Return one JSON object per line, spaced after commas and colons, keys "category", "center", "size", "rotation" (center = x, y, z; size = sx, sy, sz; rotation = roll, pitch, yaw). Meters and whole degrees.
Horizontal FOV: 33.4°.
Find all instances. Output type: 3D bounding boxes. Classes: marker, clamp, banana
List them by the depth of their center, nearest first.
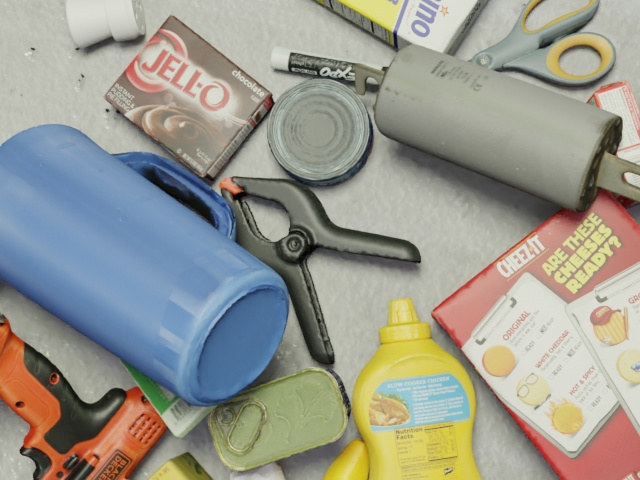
{"category": "banana", "center": [0.020, 0.259, 0.840], "size": [0.069, 0.037, 0.198], "rotation": [-8, 87, -20]}
{"category": "clamp", "center": [-0.006, 0.001, 0.859], "size": [0.120, 0.039, 0.171], "rotation": [-40, 83, 1]}
{"category": "marker", "center": [0.019, -0.140, 0.872], "size": [0.121, 0.020, 0.020], "rotation": [12, 87, 13]}

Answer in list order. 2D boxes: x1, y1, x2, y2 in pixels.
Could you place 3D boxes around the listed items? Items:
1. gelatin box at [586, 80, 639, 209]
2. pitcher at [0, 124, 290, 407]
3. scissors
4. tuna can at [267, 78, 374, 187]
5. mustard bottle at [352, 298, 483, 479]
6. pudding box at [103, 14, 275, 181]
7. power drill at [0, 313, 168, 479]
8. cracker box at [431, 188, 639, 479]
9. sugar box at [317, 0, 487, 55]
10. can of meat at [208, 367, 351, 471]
{"category": "gelatin box", "center": [0.232, -0.071, 0.821], "size": [0.030, 0.073, 0.089], "rotation": [-18, 83, 3]}
{"category": "pitcher", "center": [-0.134, 0.013, 0.791], "size": [0.243, 0.144, 0.149], "rotation": [30, 90, 31]}
{"category": "scissors", "center": [0.150, -0.132, 0.862], "size": [0.202, 0.016, 0.096], "rotation": [-37, 77, 2]}
{"category": "tuna can", "center": [0.000, -0.087, 0.868], "size": [0.086, 0.033, 0.086], "rotation": [-1, 85, 6]}
{"category": "mustard bottle", "center": [0.074, 0.141, 0.828], "size": [0.096, 0.058, 0.191], "rotation": [-6, 84, -9]}
{"category": "pudding box", "center": [-0.107, -0.116, 0.879], "size": [0.113, 0.039, 0.090], "rotation": [39, 89, 7]}
{"category": "power drill", "center": [-0.233, 0.154, 0.821], "size": [0.187, 0.057, 0.184], "rotation": [44, 79, -27]}
{"category": "cracker box", "center": [0.213, 0.090, 0.812], "size": [0.164, 0.072, 0.214], "rotation": [-38, 82, 1]}
{"category": "sugar box", "center": [0.047, -0.221, 0.863], "size": [0.176, 0.048, 0.093], "rotation": [31, 86, 13]}
{"category": "can of meat", "center": [-0.028, 0.136, 0.828], "size": [0.102, 0.084, 0.057], "rotation": [-19, 84, 4]}
